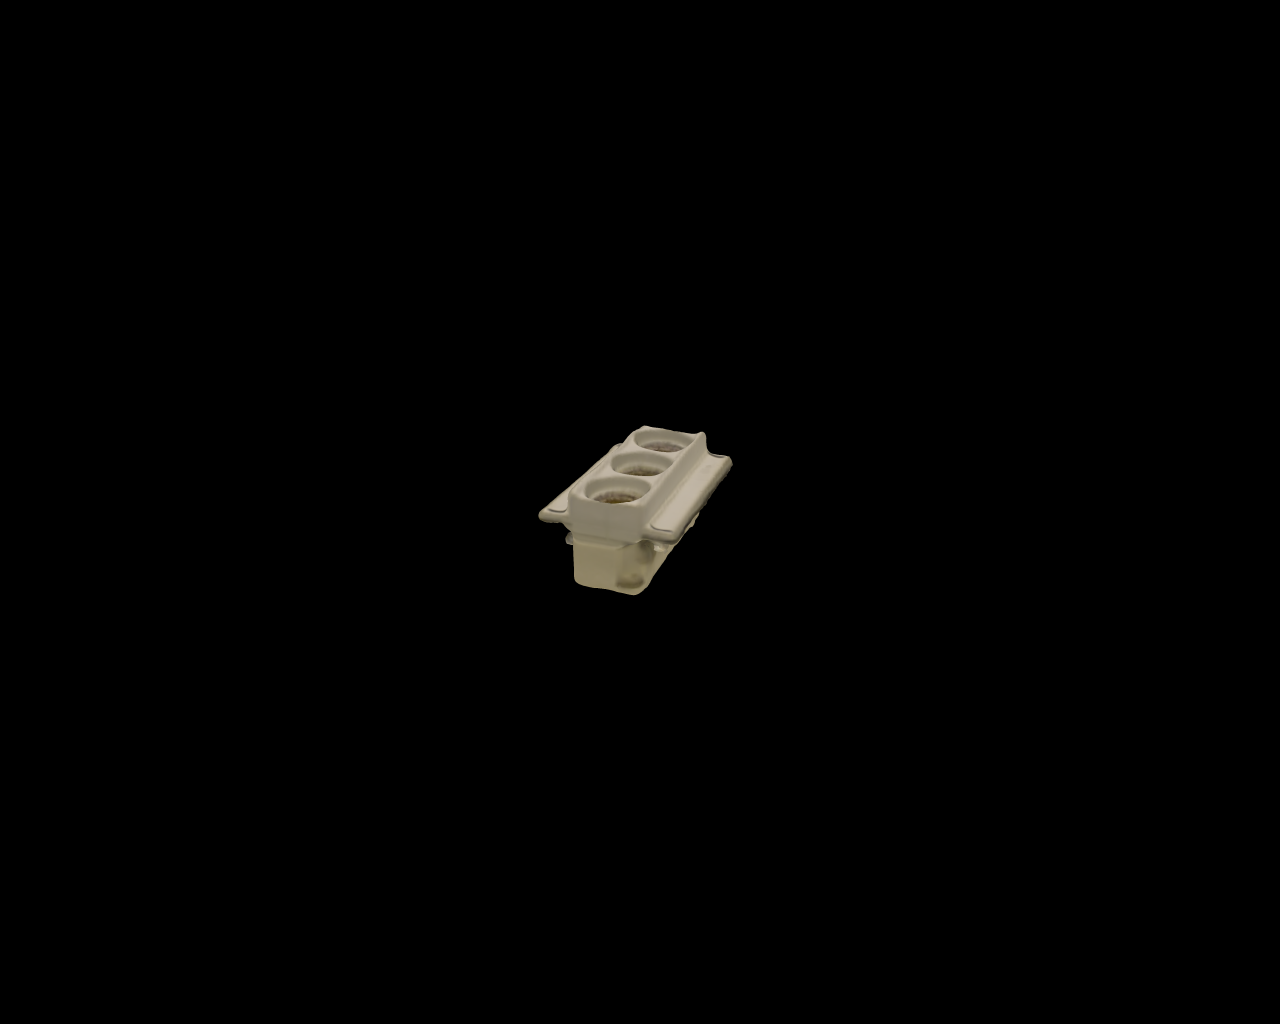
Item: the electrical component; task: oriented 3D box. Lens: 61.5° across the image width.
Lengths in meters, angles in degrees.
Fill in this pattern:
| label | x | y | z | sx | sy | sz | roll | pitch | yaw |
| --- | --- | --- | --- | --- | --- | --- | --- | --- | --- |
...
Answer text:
| label | x | y | z | sx | sy | sz | roll | pitch | yaw |
| --- | --- | --- | --- | --- | --- | --- | --- | --- | --- |
| electrical component | 0.001 | -0.003 | 0.650 | 0.079 | 0.063 | 0.121 | 8 | 26 | 18 |
